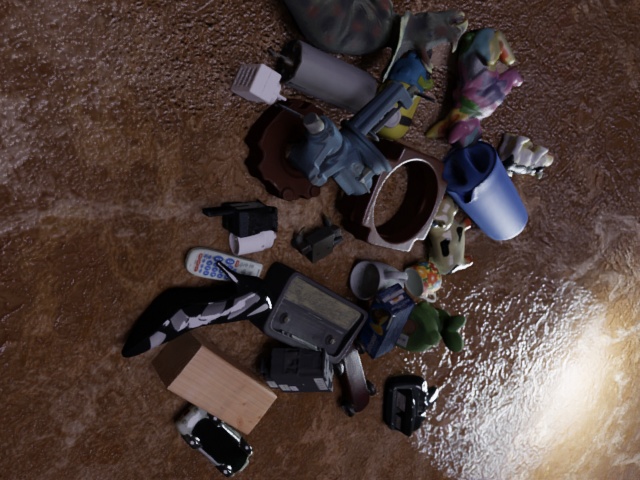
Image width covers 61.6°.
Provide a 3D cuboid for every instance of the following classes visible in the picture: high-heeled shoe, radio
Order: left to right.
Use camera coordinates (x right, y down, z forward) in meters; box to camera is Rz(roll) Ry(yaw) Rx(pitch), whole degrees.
[{"bbox_3d":[-0.201,0.140,0.915,0.249,0.086,0.145,-40,123,-4],"label":"high-heeled shoe"},{"bbox_3d":[-0.022,0.148,1.056,0.229,0.073,0.131,33,86,-37],"label":"radio"}]

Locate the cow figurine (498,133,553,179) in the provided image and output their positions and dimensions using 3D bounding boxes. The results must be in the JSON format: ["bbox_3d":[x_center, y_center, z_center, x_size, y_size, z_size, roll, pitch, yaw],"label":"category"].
[{"bbox_3d":[0.495,-0.189,1.293,0.167,0.068,0.098,16,102,-34],"label":"cow figurine"}]

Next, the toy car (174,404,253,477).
[{"bbox_3d":[-0.199,0.385,1.033,0.073,0.056,0.201,-46,127,-20],"label":"toy car"}]

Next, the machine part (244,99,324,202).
[{"bbox_3d":[-0.044,-0.156,0.946,0.179,0.056,0.179,-11,111,-31],"label":"machine part"}]

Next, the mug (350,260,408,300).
[{"bbox_3d":[0.136,0.082,1.127,0.107,0.110,0.081,9,64,-47],"label":"mug"}]

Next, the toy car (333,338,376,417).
[{"bbox_3d":[0.069,0.301,1.186,0.089,0.053,0.201,-35,126,-27],"label":"toy car"}]

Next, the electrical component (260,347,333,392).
[{"bbox_3d":[-0.045,0.253,1.043,0.114,0.134,0.058,76,15,-55],"label":"electrical component"}]

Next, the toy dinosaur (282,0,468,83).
[{"bbox_3d":[0.039,-0.370,0.877,0.405,0.131,0.192,-1,93,-25],"label":"toy dinosaur"}]

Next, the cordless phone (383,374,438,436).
[{"bbox_3d":[0.244,0.386,1.333,0.184,0.089,0.146,-17,115,-41],"label":"cordless phone"}]

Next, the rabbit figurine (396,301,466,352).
[{"bbox_3d":[0.256,0.188,1.230,0.170,0.159,0.121,-3,98,-50],"label":"rabbit figurine"}]

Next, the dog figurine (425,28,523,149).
[{"bbox_3d":[0.301,-0.296,1.102,0.219,0.109,0.191,-48,127,-8],"label":"dog figurine"}]

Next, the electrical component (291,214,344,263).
[{"bbox_3d":[-0.003,-0.002,1.038,0.102,0.045,0.078,-33,150,-18],"label":"electrical component"}]

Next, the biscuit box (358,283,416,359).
[{"bbox_3d":[0.135,0.175,1.126,0.063,0.059,0.202,-24,149,-26],"label":"biscuit box"}]

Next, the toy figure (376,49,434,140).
[{"bbox_3d":[0.160,-0.279,1.026,0.089,0.082,0.180,28,88,-36],"label":"toy figure"}]

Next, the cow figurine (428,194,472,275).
[{"bbox_3d":[0.273,-0.011,1.200,0.127,0.086,0.194,-26,120,-31],"label":"cow figurine"}]

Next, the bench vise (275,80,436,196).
[{"bbox_3d":[0.066,-0.182,0.894,0.240,0.129,0.223,-44,134,3],"label":"bench vise"}]

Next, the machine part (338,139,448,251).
[{"bbox_3d":[0.146,-0.087,1.069,0.201,0.087,0.201,11,106,-41],"label":"machine part"}]

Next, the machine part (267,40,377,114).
[{"bbox_3d":[0.013,-0.278,0.928,0.243,0.079,0.079,11,100,-35],"label":"machine part"}]

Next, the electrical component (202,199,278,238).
[{"bbox_3d":[-0.137,-0.036,0.912,0.119,0.075,0.047,-12,113,-35],"label":"electrical component"}]
